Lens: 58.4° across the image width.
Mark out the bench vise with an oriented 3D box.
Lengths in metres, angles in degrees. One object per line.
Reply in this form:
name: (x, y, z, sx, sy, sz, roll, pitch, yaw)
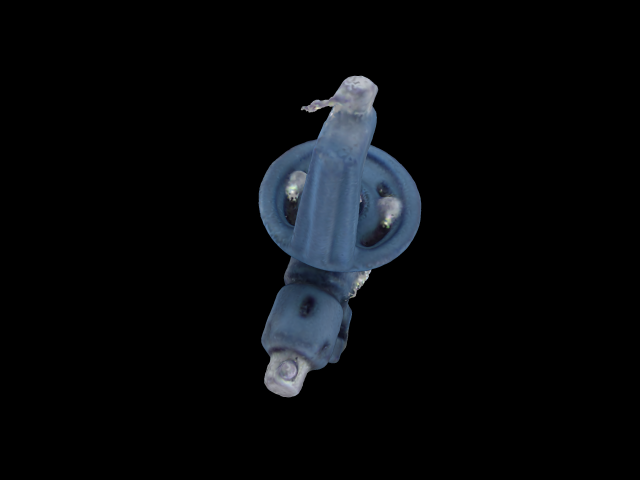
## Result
bench vise: (0.016, 0.001, 0.400, 0.121, 0.220, 0.207, -1, 74, 0)
